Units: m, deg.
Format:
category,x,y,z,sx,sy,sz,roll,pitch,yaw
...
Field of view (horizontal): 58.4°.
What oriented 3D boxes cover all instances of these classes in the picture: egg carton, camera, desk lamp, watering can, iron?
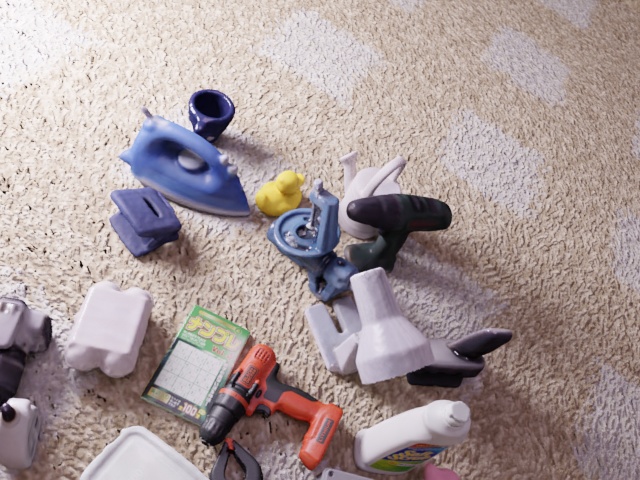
category,x,y,z,sx,sy,sz,roll,pitch,yaw
egg carton,-0.323,0.136,0.883,0.107,0.069,0.150,14,55,-12
camera,-0.464,0.154,0.798,0.143,0.100,0.137,10,56,-14
desk lamp,0.076,0.151,0.936,0.118,0.213,0.203,-13,64,-27
watering can,0.102,-0.098,1.120,0.173,0.194,0.101,31,53,0
iron,-0.230,-0.144,1.056,0.258,0.141,0.119,27,53,-2

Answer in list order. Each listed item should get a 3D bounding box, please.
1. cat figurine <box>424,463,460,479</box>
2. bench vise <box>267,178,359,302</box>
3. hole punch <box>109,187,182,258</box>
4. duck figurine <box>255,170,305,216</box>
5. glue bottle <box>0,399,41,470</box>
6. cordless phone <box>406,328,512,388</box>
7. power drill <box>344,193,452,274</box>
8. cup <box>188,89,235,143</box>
category,x,y,z,sx,sy,sz,roll,pitch,yaw
cat figurine,0.191,0.408,0.873,0.067,0.117,0.127,-3,60,-22
bench vise,0.014,-0.005,1.010,0.207,0.219,0.121,30,53,0
hole punch,-0.302,-0.044,0.995,0.101,0.091,0.108,-31,73,-33
duck figurine,-0.074,-0.099,1.121,0.105,0.086,0.077,-24,69,-32
glue bottle,-0.387,0.237,0.728,0.037,0.173,0.078,9,56,-15
cordless phone,0.232,0.184,0.993,0.148,0.185,0.094,3,57,-19
power drill,0.123,-0.013,1.064,0.230,0.208,0.075,-8,61,-25
cup,-0.225,-0.229,1.142,0.092,0.095,0.118,22,53,-6
